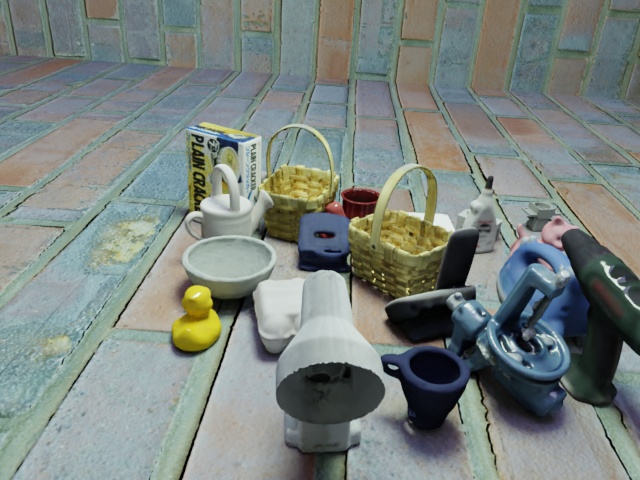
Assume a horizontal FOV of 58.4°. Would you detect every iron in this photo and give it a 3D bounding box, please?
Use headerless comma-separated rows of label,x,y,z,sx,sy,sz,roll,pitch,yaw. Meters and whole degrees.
iron,0.392,0.067,1.012,0.119,0.141,0.257,-3,28,-13

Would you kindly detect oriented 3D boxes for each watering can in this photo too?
watering can,-0.177,-0.057,1.121,0.100,0.194,0.173,22,32,31

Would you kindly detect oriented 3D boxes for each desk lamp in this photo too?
desk lamp,0.004,0.159,0.699,0.118,0.214,0.203,1,27,-5

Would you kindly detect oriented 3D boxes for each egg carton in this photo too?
egg carton,-0.052,0.119,0.930,0.107,0.069,0.150,-3,28,-12

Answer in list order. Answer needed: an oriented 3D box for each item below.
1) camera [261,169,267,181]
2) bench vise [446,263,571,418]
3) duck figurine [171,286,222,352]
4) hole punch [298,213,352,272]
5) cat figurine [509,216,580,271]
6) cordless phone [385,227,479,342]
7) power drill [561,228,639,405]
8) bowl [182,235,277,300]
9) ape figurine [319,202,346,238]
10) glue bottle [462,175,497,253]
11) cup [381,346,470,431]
camera,-0.205,-0.134,1.374,0.143,0.101,0.137,13,28,17
bench vise,0.261,0.118,0.808,0.206,0.220,0.122,21,32,30
duck figurine,-0.194,0.116,0.899,0.077,0.086,0.104,6,27,4
hole punch,0.010,0.004,1.141,0.108,0.091,0.101,3,27,-2
cat figurine,0.465,-0.002,1.185,0.127,0.118,0.067,10,28,12
cordless phone,0.190,0.064,0.943,0.148,0.185,0.094,-10,30,-24
power drill,0.403,0.120,0.836,0.076,0.208,0.229,-3,28,-13
bowl,-0.161,0.059,1.029,0.167,0.075,0.167,3,27,-1
ape figurine,0.030,-0.039,1.228,0.076,0.092,0.078,13,28,18
glue bottle,0.343,-0.055,1.210,0.078,0.173,0.037,-6,28,-17
cup,0.133,0.201,0.765,0.117,0.095,0.092,11,28,15
